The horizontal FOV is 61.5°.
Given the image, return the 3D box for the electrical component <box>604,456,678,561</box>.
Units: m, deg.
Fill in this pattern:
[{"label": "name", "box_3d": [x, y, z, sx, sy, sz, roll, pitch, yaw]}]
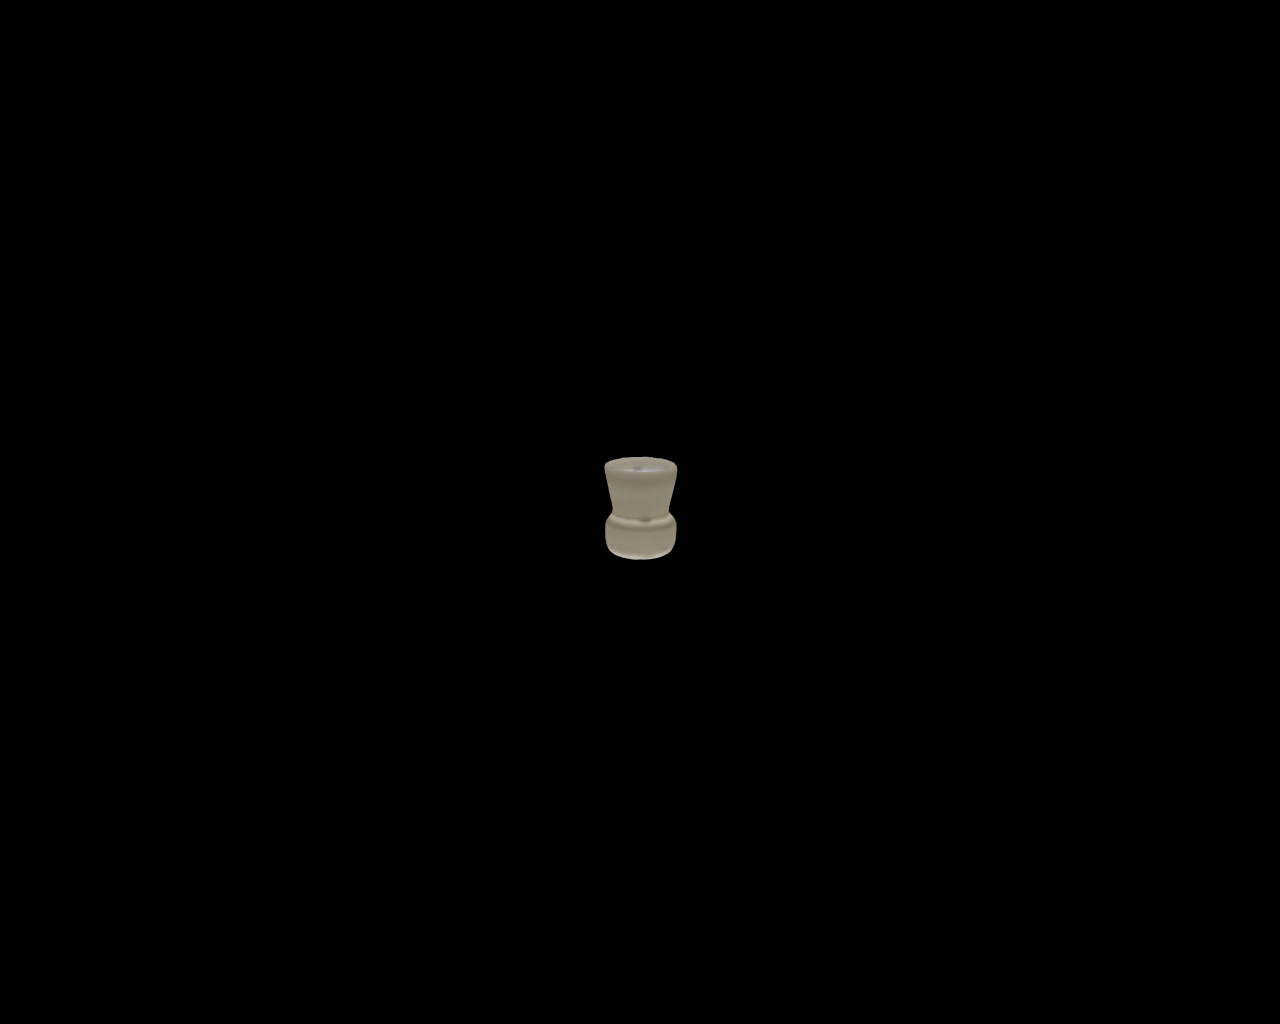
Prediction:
[{"label": "electrical component", "box_3d": [0.001, -0.003, 0.650, 0.045, 0.055, 0.045, 0, 15, 0]}]
